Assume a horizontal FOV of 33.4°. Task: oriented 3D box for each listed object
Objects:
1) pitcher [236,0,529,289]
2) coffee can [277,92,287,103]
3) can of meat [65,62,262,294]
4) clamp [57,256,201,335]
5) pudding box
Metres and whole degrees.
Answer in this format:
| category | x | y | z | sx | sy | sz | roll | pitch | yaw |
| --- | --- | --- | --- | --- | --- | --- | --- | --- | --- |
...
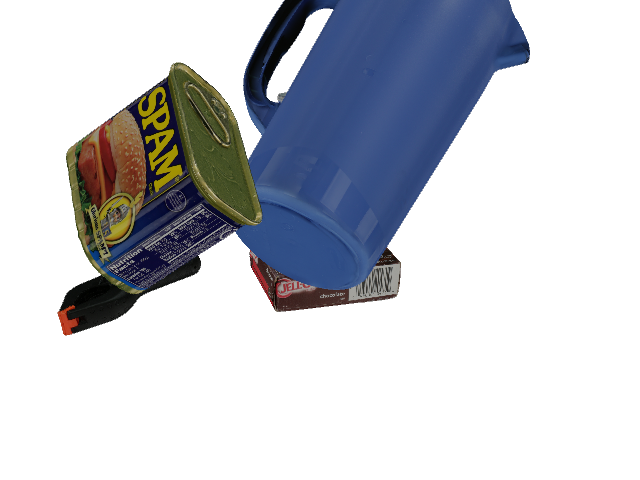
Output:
| category | x | y | z | sx | sy | sz | roll | pitch | yaw |
| --- | --- | --- | --- | --- | --- | --- | --- | --- | --- |
| pitcher | 0.025 | -0.092 | 0.759 | 0.145 | 0.242 | 0.149 | 43 | -29 | -23 |
| coffee can | 0.004 | -0.078 | 1.102 | 0.103 | 0.140 | 0.103 | 3 | 12 | -1 |
| can of meat | -0.088 | -0.033 | 0.582 | 0.084 | 0.102 | 0.057 | -32 | -39 | 19 |
| clamp | -0.213 | 0.051 | 1.171 | 0.120 | 0.039 | 0.171 | -5 | 26 | 29 |
| pudding box | 0.002 | 0.021 | 0.926 | 0.113 | 0.039 | 0.090 | -4 | 25 | -17 |
